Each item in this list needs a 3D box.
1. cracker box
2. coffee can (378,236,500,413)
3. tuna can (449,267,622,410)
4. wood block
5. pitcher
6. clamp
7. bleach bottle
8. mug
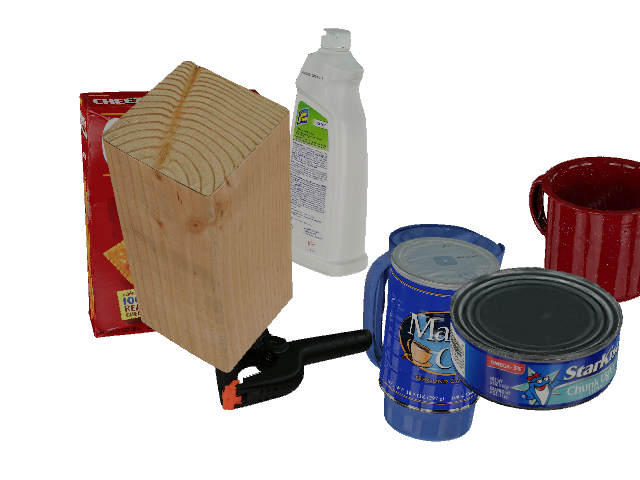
[{"bbox_3d":[-0.131,-0.026,0.974,0.164,0.214,0.072,-4,20,-17],"label":"cracker box"},{"bbox_3d":[0.113,0.081,1.032,0.103,0.140,0.103,3,25,-2],"label":"coffee can"},{"bbox_3d":[0.109,0.049,0.545,0.086,0.034,0.086,-3,28,1],"label":"tuna can"},{"bbox_3d":[-0.080,-0.010,0.759,0.090,0.090,0.206,28,-33,20],"label":"wood block"},{"bbox_3d":[0.128,0.110,1.257,0.149,0.243,0.145,7,18,9],"label":"pitcher"},{"bbox_3d":[-0.041,0.122,1.143,0.165,0.036,0.209,13,26,12],"label":"clamp"},{"bbox_3d":[0.012,-0.095,1.131,0.103,0.251,0.067,22,24,40],"label":"bleach bottle"},{"bbox_3d":[0.202,-0.011,0.803,0.093,0.081,0.117,-24,35,-32],"label":"mug"}]
